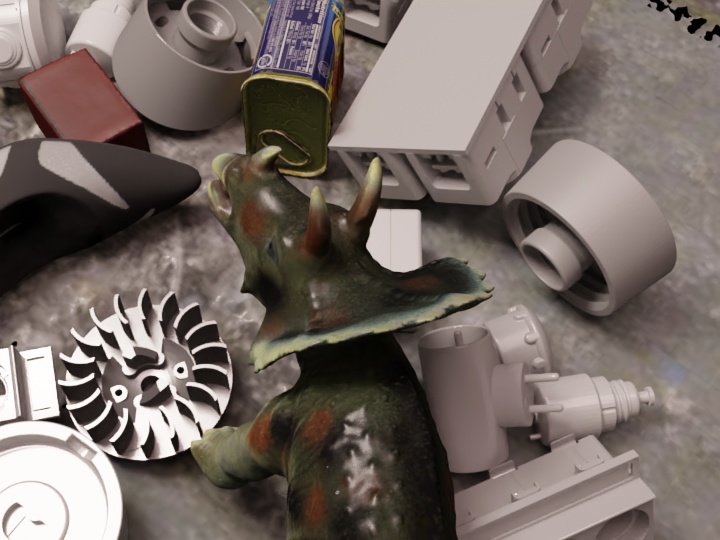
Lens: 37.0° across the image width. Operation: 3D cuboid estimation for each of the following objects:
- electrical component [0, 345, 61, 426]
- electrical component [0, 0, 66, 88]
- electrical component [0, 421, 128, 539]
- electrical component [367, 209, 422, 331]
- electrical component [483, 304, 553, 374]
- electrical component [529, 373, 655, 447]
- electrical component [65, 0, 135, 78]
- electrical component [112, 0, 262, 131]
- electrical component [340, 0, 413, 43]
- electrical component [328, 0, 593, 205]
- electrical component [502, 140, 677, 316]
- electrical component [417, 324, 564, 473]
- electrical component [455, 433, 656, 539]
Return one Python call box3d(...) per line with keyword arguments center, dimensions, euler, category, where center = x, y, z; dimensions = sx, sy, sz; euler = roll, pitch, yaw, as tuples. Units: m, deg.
box3d(center=(-0.217, 0.076, 0.631), dimensions=(0.081, 0.063, 0.042), euler=(-10, 71, -7), category="electrical component")
box3d(center=(-0.239, -0.166, 0.749), dimensions=(0.051, 0.080, 0.080), euler=(-7, 63, 0), category="electrical component")
box3d(center=(-0.181, 0.145, 0.599), dimensions=(0.108, 0.060, 0.108), euler=(1, 63, -1), category="electrical component")
box3d(center=(0.000, 0.000, 0.687), dimensions=(0.077, 0.047, 0.065), euler=(1, 62, -1), category="electrical component")
box3d(center=(0.085, 0.052, 0.666), dimensions=(0.062, 0.048, 0.048), euler=(-20, 65, -3), category="electrical component")
box3d(center=(0.139, 0.082, 0.652), dimensions=(0.078, 0.040, 0.040), euler=(-8, 63, -6), category="electrical component")
box3d(center=(-0.183, -0.175, 0.777), dimensions=(0.040, 0.040, 0.078), euler=(13, 63, 5), category="electrical component")
box3d(center=(-0.117, -0.153, 0.752), dimensions=(0.099, 0.064, 0.099), euler=(18, 48, -22), category="electrical component")
box3d(center=(0.014, -0.269, 0.820), dimensions=(0.105, 0.060, 0.186), euler=(23, 64, 10), category="electrical component")
box3d(center=(0.073, -0.131, 0.725), dimensions=(0.105, 0.060, 0.186), euler=(7, 57, 38), category="electrical component")
box3d(center=(0.135, -0.020, 0.671), dimensions=(0.060, 0.108, 0.108), euler=(-39, 70, -13), category="electrical component")
box3d(center=(0.078, 0.073, 0.625), dimensions=(0.079, 0.044, 0.077), euler=(-6, 103, 19), category="electrical component")
box3d(center=(0.096, 0.144, 0.602), dimensions=(0.121, 0.078, 0.063), euler=(-21, 36, -12), category="electrical component")
